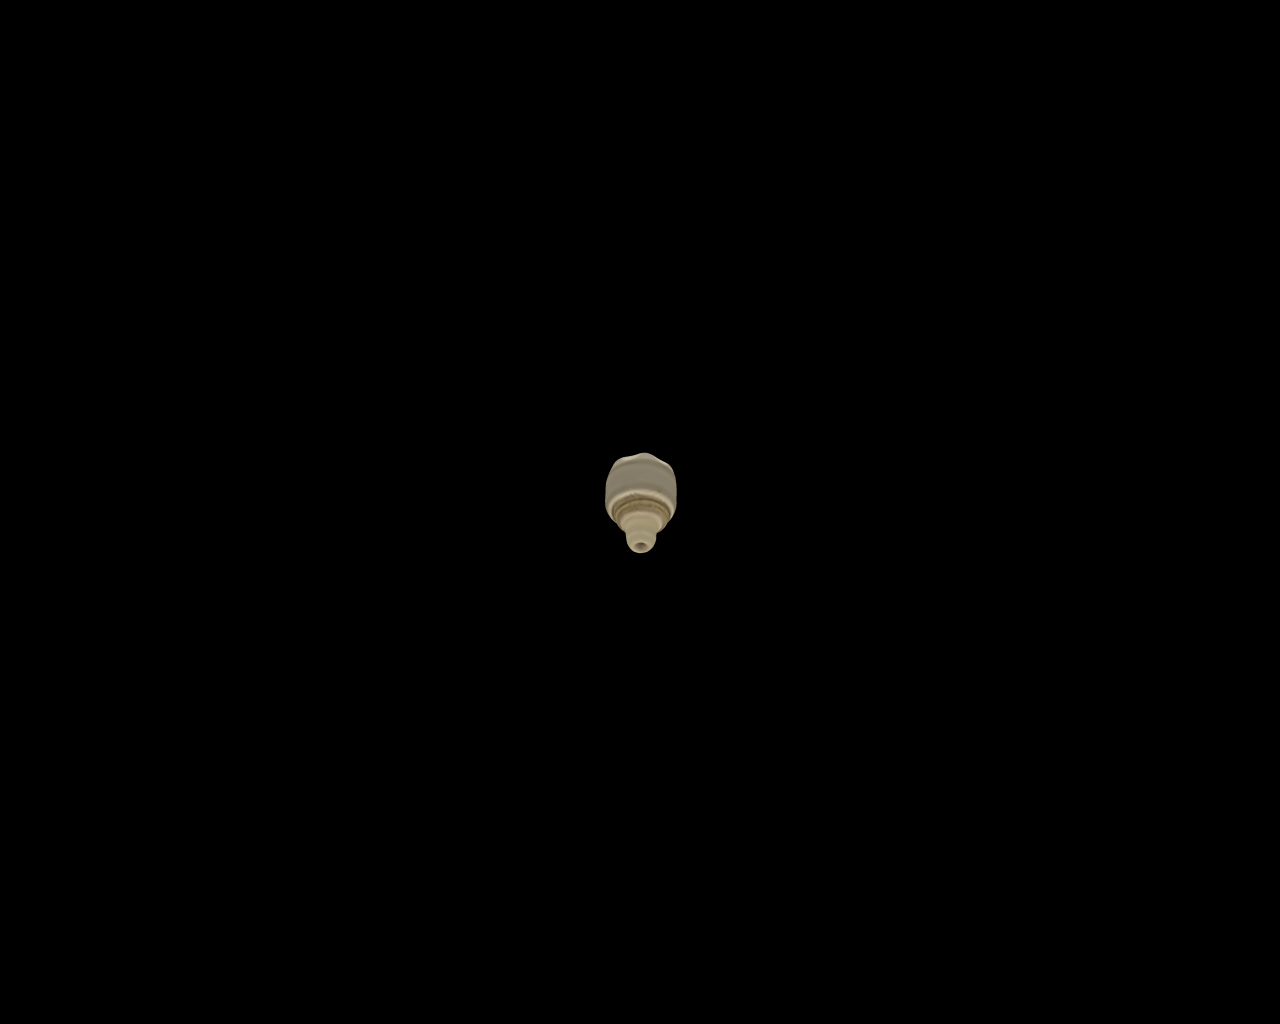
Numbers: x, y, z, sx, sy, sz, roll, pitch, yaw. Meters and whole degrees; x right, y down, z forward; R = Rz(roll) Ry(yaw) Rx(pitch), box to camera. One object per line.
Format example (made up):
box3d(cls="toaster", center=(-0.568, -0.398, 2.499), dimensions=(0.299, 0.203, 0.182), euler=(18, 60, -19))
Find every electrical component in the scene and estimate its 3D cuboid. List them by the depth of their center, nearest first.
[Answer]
box3d(cls="electrical component", center=(0.001, -0.003, 0.650), dimensions=(0.043, 0.062, 0.043), euler=(0, -39, 0))
